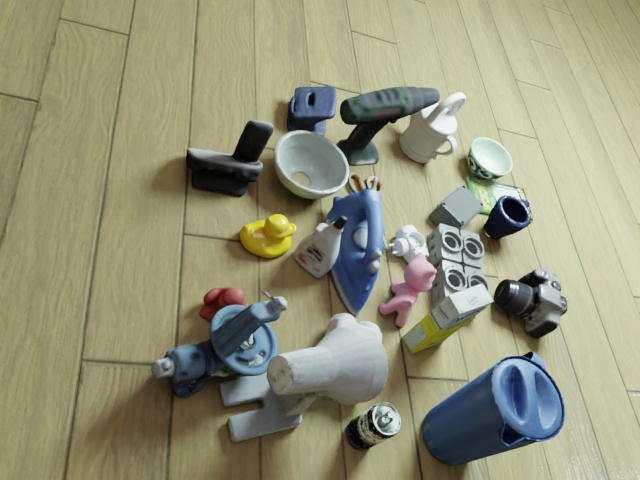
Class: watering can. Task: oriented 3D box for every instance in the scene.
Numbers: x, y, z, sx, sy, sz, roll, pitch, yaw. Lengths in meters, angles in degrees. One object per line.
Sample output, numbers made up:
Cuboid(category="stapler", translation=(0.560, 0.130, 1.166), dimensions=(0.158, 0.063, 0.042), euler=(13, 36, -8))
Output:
Cuboid(category="watering can", translation=(0.272, -0.287, 1.373), dimensions=(0.173, 0.194, 0.101), euler=(40, 51, 3))

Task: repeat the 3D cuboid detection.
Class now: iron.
Cuboid(category="iron", translation=(0.088, 0.006, 1.124), dimensions=(0.119, 0.141, 0.258), euler=(10, 55, -19))

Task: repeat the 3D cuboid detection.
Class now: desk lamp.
Cuboid(category="desk lamp", translation=(-0.026, 0.220, 0.881), dimensions=(0.204, 0.213, 0.118), euler=(-7, 62, -29))

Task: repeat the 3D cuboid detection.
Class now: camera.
Cuboid(category="camera", translation=(0.461, 0.120, 1.256), dimensions=(0.137, 0.100, 0.143), euler=(24, 52, -10))

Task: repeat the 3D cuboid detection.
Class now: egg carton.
Cuboid(category="egg carton", translation=(0.053, 0.205, 1.022), dimensions=(0.107, 0.069, 0.150), euler=(21, 52, -12))

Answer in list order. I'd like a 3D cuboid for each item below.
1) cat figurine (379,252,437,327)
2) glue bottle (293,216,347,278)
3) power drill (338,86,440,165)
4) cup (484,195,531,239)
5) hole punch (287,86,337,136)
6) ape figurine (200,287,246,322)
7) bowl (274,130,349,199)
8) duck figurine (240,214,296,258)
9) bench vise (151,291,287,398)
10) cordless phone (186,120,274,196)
Cuboid(category="cat figurine", translation=(0.184, 0.092, 1.129), dimensions=(0.067, 0.117, 0.128), euler=(33, 51, -2))
Cuboid(category="glue bottle", translation=(0.010, 0.004, 1.067), dimensions=(0.078, 0.173, 0.037), euler=(38, 51, 2))
Cuboid(category="power drill", translation=(0.132, -0.261, 1.278), dimensions=(0.230, 0.208, 0.075), euler=(-10, 64, -30))
Cuboid(category="cup", translation=(0.443, -0.051, 1.363), dimensions=(0.118, 0.095, 0.091), euler=(-28, 74, -36))
Cuboid(category="hole punch", translation=(-0.019, -0.302, 1.308), dimensions=(0.101, 0.091, 0.108), euler=(14, 54, -17))
Cuboid(category="ape figurine", translation=(-0.155, 0.108, 0.970), dimensions=(0.076, 0.092, 0.077), euler=(-17, 67, -33))
Cuboid(category="bowl", translation=(-0.027, -0.146, 1.212), dimensions=(0.168, 0.074, 0.167), euler=(13, 54, -18))
Cuboid(category="duck figurine", translation=(-0.095, -0.017, 1.086), dimensions=(0.105, 0.086, 0.077), euler=(7, 56, -22))
Cuboid(category="bench vise", translation=(-0.135, 0.164, 0.861), dimensions=(0.121, 0.219, 0.208), euler=(48, 52, 10))
Cuboid(category="cordless phone", translation=(-0.171, -0.176, 1.090), dimensions=(0.148, 0.185, 0.094), euler=(5, 57, -23))
